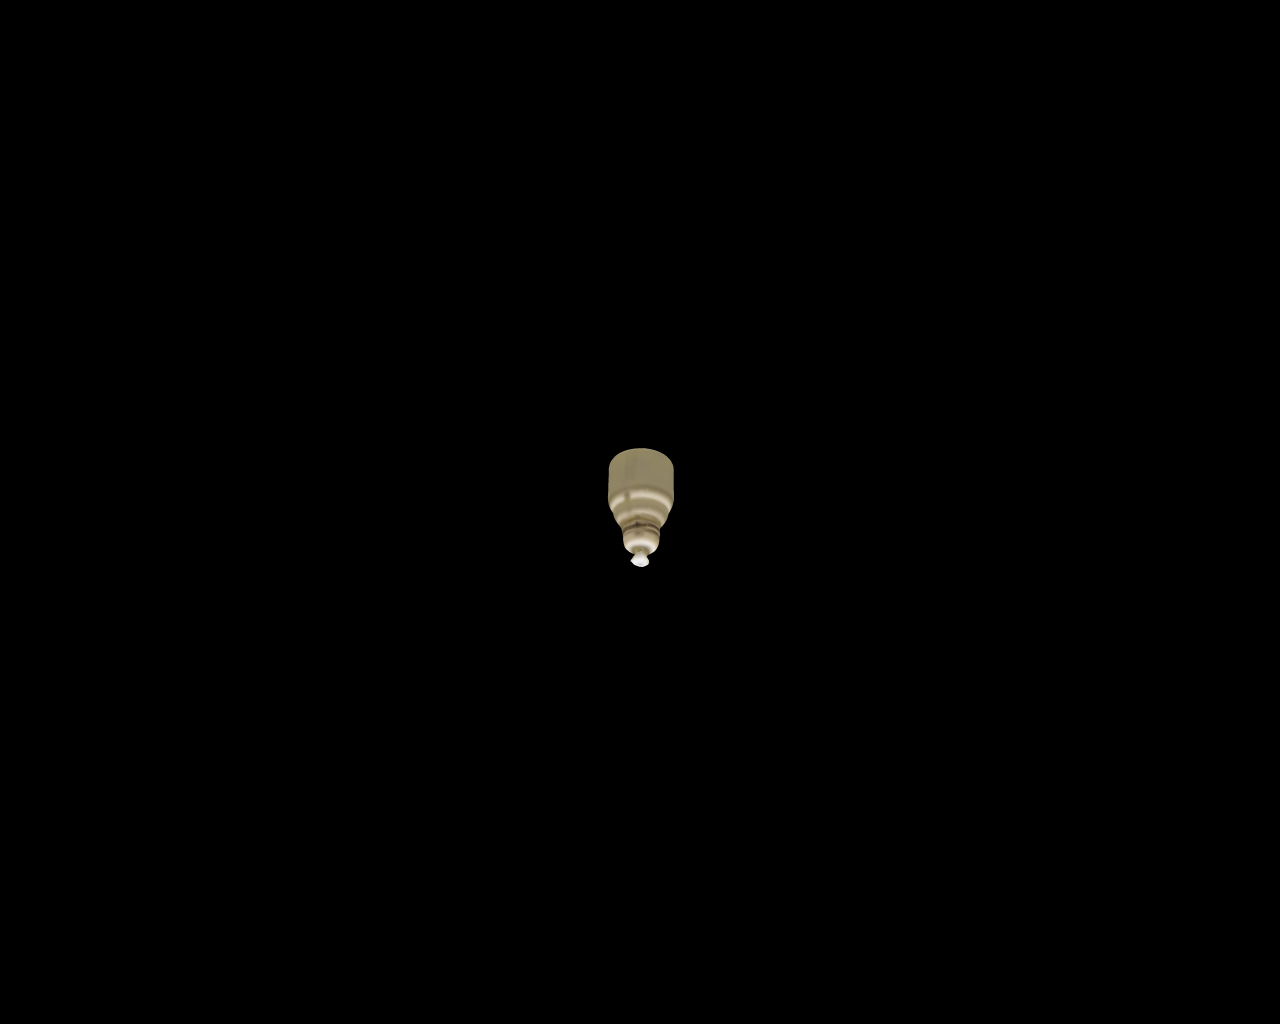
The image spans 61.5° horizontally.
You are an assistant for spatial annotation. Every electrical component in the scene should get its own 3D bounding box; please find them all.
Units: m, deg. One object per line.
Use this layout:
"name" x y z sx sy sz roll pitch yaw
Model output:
"electrical component" 0.001 -0.003 0.650 0.040 0.078 0.040 0 -32 0
